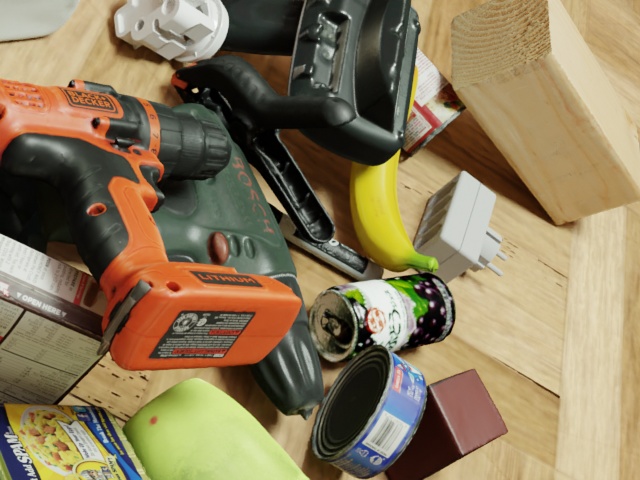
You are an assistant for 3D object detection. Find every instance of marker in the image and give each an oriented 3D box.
[{"bbox_3d":[-0.005,0.001,0.804,0.121,0.020,0.020,30,48,-18],"label":"marker"}]

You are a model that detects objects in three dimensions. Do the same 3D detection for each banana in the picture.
[{"bbox_3d":[0.055,-0.050,0.836,0.037,0.070,0.198,44,37,-53],"label":"banana"}]

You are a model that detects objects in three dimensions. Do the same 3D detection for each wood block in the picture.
[{"bbox_3d":[0.202,-0.114,0.934,0.205,0.090,0.091,43,39,-41],"label":"wood block"}]

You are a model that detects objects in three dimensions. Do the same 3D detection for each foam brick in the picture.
[{"bbox_3d":[0.081,0.132,0.742,0.052,0.078,0.051,-13,69,-42],"label":"foam brick"}]

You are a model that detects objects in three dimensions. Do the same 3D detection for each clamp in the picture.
[{"bbox_3d":[-0.040,-0.087,0.758,0.171,0.120,0.039,42,45,19],"label":"clamp"}]

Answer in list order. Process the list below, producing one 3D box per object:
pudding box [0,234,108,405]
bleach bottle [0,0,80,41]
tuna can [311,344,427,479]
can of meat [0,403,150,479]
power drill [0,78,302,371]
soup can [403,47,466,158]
[{"bbox_3d":[-0.168,0.049,0.584,0.090,0.114,0.039,27,49,-22],"label":"pudding box"},{"bbox_3d":[-0.267,-0.257,0.750,0.102,0.068,0.251,-16,70,-44],"label":"bleach bottle"},{"bbox_3d":[0.033,0.115,0.711,0.033,0.086,0.086,33,47,-17],"label":"tuna can"},{"bbox_3d":[-0.145,0.129,0.567,0.083,0.057,0.102,8,24,-36],"label":"can of meat"},{"bbox_3d":[-0.090,-0.014,0.592,0.184,0.057,0.188,2,40,-46],"label":"power drill"},{"bbox_3d":[0.069,-0.130,0.913,0.102,0.069,0.068,48,45,0],"label":"soup can"}]
